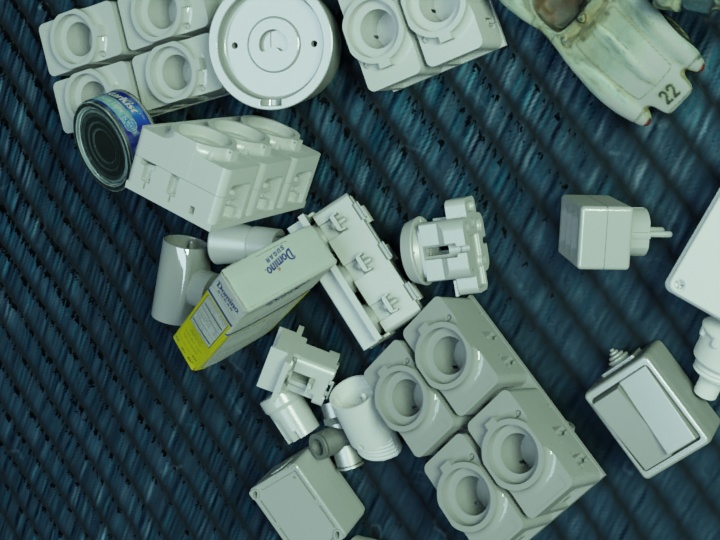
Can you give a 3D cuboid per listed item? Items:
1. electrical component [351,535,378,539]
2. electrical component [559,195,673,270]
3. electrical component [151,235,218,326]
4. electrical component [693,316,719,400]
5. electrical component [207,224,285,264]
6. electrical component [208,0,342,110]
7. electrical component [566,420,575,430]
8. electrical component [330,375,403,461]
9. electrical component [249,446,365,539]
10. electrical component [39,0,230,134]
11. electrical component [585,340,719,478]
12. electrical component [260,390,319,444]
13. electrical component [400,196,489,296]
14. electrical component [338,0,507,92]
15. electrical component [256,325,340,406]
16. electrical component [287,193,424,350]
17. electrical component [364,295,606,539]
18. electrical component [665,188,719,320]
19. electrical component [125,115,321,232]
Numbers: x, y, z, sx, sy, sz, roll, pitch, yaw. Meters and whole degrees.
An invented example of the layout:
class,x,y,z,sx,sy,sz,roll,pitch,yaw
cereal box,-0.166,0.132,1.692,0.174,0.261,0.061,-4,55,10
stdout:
class,x,y,z,sx,sy,sz,roll,pitch,yaw
electrical component,0.017,0.293,0.979,0.077,0.044,0.079,23,110,21
electrical component,0.197,-0.029,0.817,0.077,0.065,0.047,1,102,-3
electrical component,-0.155,0.015,1.013,0.079,0.043,0.077,19,108,22
electrical component,0.271,0.068,0.807,0.048,0.048,0.062,27,118,20
electrical component,-0.100,-0.023,0.979,0.065,0.044,0.044,8,103,21
electrical component,-0.067,-0.190,0.914,0.108,0.060,0.108,2,99,14
electrical component,0.154,0.152,0.885,0.044,0.044,0.065,15,101,24
electrical component,0.008,0.137,0.948,0.043,0.043,0.081,-5,126,28
electrical component,-0.042,0.216,0.989,0.062,0.061,0.096,-35,91,28
electrical component,-0.200,-0.196,0.984,0.186,0.060,0.105,-10,95,28
electrical component,0.221,0.102,0.828,0.062,0.061,0.096,-40,81,27
electrical component,-0.064,0.132,0.992,0.040,0.040,0.046,-31,90,28
electrical component,0.069,-0.018,0.885,0.057,0.058,0.078,-7,97,25
electrical component,0.031,-0.248,0.857,0.105,0.060,0.186,-18,91,29
electrical component,-0.053,0.088,0.961,0.064,0.081,0.042,22,111,-2
electrical component,0.000,0.000,0.918,0.063,0.079,0.121,-33,84,6
electrical component,0.093,0.123,0.869,0.105,0.060,0.186,-49,60,26
electrical component,0.295,-0.009,0.771,0.109,0.056,0.108,32,113,18
electrical component,-0.111,-0.089,0.908,0.089,0.150,0.061,27,112,20
